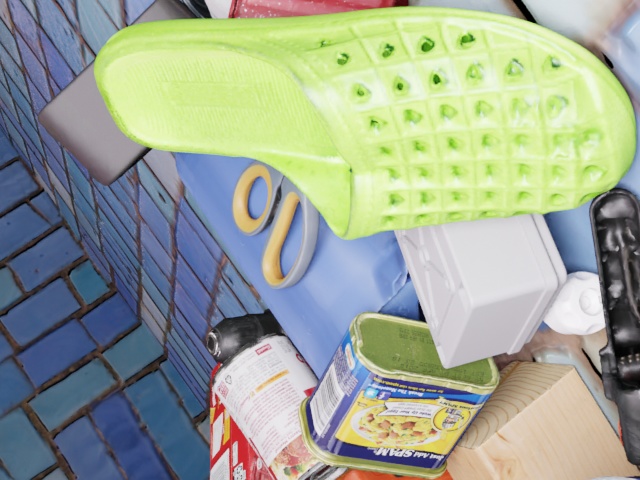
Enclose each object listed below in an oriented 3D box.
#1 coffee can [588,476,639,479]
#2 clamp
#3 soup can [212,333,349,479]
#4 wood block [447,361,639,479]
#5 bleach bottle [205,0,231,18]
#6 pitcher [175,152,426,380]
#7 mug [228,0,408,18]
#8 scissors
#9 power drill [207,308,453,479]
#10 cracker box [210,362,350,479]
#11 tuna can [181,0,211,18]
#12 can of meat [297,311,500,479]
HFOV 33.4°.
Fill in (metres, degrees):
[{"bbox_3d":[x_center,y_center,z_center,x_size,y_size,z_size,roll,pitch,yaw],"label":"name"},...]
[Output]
[{"bbox_3d":[0.175,0.174,0.557,0.103,0.103,0.140,46,-165,30],"label":"coffee can"},{"bbox_3d":[0.161,0.055,0.546,0.171,0.039,0.120,61,-150,-60],"label":"clamp"},{"bbox_3d":[-0.023,0.125,0.759,0.102,0.068,0.068,53,164,22],"label":"soup can"},{"bbox_3d":[0.173,0.194,0.728,0.206,0.090,0.090,57,164,-6],"label":"wood block"},{"bbox_3d":[-0.070,-0.215,0.662,0.103,0.068,0.251,44,163,36],"label":"bleach bottle"},{"bbox_3d":[-0.005,0.001,0.785,0.243,0.149,0.144,49,-167,31],"label":"pitcher"},{"bbox_3d":[0.003,-0.121,0.585,0.081,0.117,0.093,12,-177,11],"label":"mug"},{"bbox_3d":[-0.015,-0.068,0.681,0.096,0.016,0.202,34,117,45],"label":"scissors"},{"bbox_3d":[0.017,0.128,0.845,0.188,0.184,0.057,64,141,31],"label":"power drill"},{"bbox_3d":[0.014,0.186,0.900,0.213,0.072,0.164,23,-144,-22],"label":"cracker box"},{"bbox_3d":[-0.083,-0.198,0.783,0.086,0.033,0.086,49,163,20],"label":"tuna can"},{"bbox_3d":[0.049,0.096,0.661,0.057,0.102,0.084,-103,32,-49],"label":"can of meat"}]
